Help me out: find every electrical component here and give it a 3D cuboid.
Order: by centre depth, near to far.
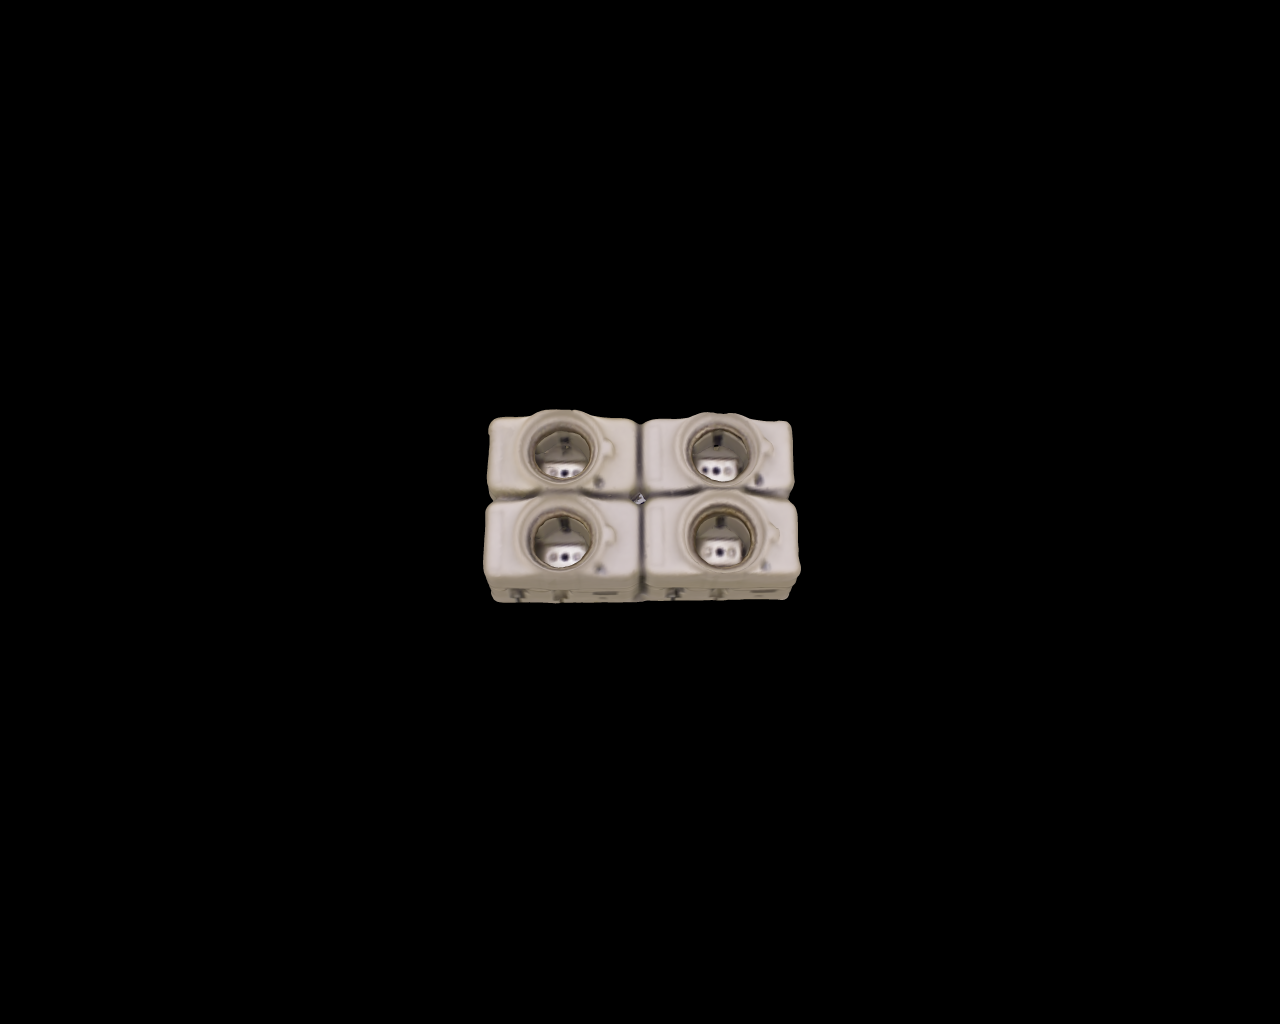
[{"bbox_3d":[0.001,-0.003,0.650,0.186,0.105,0.060,0,-21,0],"label":"electrical component"}]
